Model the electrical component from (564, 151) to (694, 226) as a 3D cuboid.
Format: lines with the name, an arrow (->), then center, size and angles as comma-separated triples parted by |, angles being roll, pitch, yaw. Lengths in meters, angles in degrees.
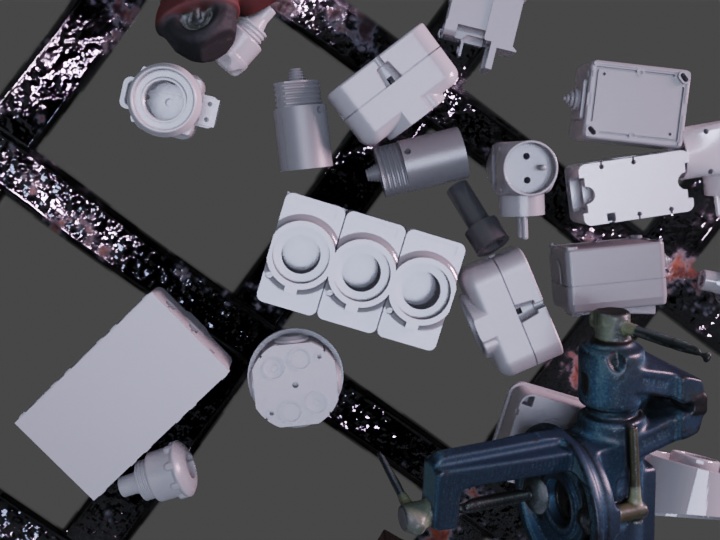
electrical component -> 0.219, -0.068, 0.884 | 0.089, 0.055, 0.050 | -8, 96, -2

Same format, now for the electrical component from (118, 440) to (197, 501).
electrical component -> -0.169, 0.171, 0.891 | 0.062, 0.048, 0.048 | -18, 96, 6

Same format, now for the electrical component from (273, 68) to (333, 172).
electrical component -> -0.048, -0.122, 0.871 | 0.043, 0.043, 0.081 | -7, 96, -2

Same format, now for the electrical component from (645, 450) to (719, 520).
electrical component -> 0.270, 0.185, 0.891 | 0.099, 0.099, 0.064 | 13, 88, -4

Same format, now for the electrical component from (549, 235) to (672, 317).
electrical component -> 0.210, 0.006, 0.887 | 0.096, 0.061, 0.061 | -6, 95, -3

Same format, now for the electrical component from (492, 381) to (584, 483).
electrical component -> 0.172, 0.146, 0.900 | 0.113, 0.057, 0.078 | 17, 94, -4

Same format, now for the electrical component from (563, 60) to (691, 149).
electrical component -> 0.210, -0.134, 0.875 | 0.096, 0.061, 0.061 | 6, 95, -4

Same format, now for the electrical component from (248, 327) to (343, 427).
electrical component -> -0.053, 0.090, 0.886 | 0.080, 0.051, 0.080 | 0, 95, -3

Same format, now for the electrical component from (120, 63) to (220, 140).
electrical component -> -0.153, -0.134, 0.857 | 0.078, 0.057, 0.058 | 13, 94, -4

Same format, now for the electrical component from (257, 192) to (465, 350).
electrical component -> 0.000, 0.000, 0.875 | 0.150, 0.061, 0.089 | 17, 94, -5

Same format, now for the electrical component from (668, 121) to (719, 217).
electrical component -> 0.303, -0.085, 0.893 | 0.077, 0.043, 0.079 | -10, 99, -3

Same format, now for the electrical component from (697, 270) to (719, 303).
electrical component -> 0.317, 0.013, 0.903 | 0.062, 0.043, 0.043 | 10, 95, -3

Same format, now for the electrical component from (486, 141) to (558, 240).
electrical component -> 0.130, -0.064, 0.869 | 0.043, 0.077, 0.079 | -3, 96, -3

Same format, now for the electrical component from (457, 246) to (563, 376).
electrical component -> 0.120, 0.035, 0.889 | 0.059, 0.053, 0.095 | -23, 96, -1

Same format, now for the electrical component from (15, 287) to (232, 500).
electrical component -> -0.188, 0.097, 0.874 | 0.150, 0.061, 0.089 | -44, 96, 1

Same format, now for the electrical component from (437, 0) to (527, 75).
electrical component -> 0.099, -0.204, 0.872 | 0.064, 0.042, 0.081 | 14, 94, -3

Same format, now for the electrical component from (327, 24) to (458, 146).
electrical component -> 0.029, -0.145, 0.867 | 0.095, 0.053, 0.059 | -38, 96, 1

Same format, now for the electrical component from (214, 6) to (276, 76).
electrical component -> -0.092, -0.188, 0.867 | 0.035, 0.035, 0.061 | 42, 89, -6

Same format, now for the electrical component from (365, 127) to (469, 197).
electrical component -> 0.045, -0.087, 0.879 | 0.081, 0.043, 0.043 | -14, 96, -2
